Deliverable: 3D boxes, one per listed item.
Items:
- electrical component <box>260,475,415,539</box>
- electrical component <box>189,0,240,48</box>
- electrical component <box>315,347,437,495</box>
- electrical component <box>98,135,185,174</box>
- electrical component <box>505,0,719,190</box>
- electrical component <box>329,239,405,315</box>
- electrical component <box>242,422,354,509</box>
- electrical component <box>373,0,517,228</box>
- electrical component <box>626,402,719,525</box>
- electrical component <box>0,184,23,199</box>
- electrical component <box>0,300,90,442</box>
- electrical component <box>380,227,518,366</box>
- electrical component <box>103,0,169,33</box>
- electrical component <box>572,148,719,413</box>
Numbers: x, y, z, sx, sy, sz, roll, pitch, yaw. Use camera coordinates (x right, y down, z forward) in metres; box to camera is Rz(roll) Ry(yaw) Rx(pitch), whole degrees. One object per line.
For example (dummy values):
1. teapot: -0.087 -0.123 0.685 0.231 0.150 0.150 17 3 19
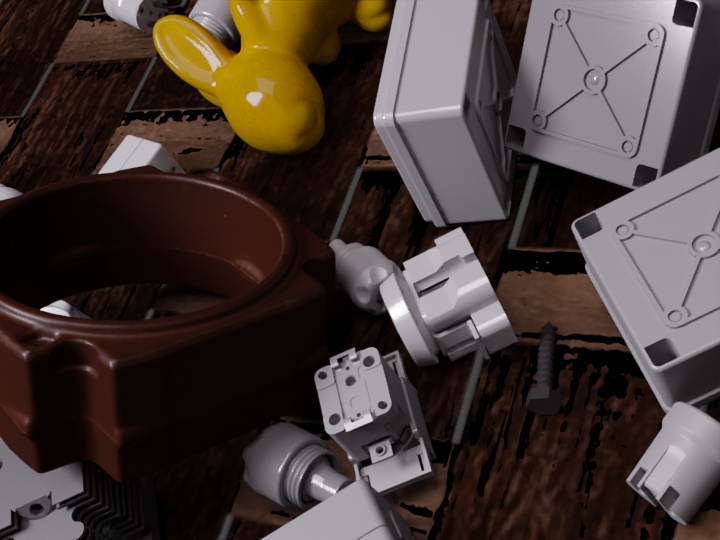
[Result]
1. electrical component: -0.016 0.162 0.539 0.096 0.061 0.061 -32 48 4
2. electrical component: -0.119 -0.193 0.865 0.043 0.043 0.062 12 65 34
3. electrical component: 0.007 0.079 0.587 0.042 0.063 0.081 -25 49 11
4. electrical component: -0.150 -0.052 0.775 0.077 0.047 0.065 19 67 36
5. electrical component: 0.148 -0.109 0.616 0.109 0.056 0.108 25 114 39
6. electrical component: 0.000 0.000 0.667 0.035 0.035 0.061 -42 46 -5
7. electrical component: -0.032 0.112 0.596 0.062 0.043 0.043 20 68 35
8. electrical component: 0.058 -0.100 0.659 0.056 0.108 0.108 -4 56 23
9. electrical component: 0.155 0.093 0.515 0.040 0.040 0.046 33 83 40
10. electrical component: -0.277 -0.044 0.840 0.043 0.043 0.062 -37 47 -1
11. electrical component: -0.215 0.069 0.713 0.108 0.060 0.108 -14 52 19
12. electrical component: 0.048 0.020 0.612 0.057 0.058 0.078 -26 48 5
13. electrical component: -0.194 -0.229 0.934 0.046 0.040 0.040 33 76 34
14. electrical component: 0.182 0.002 0.554 0.109 0.056 0.108 -27 49 8
